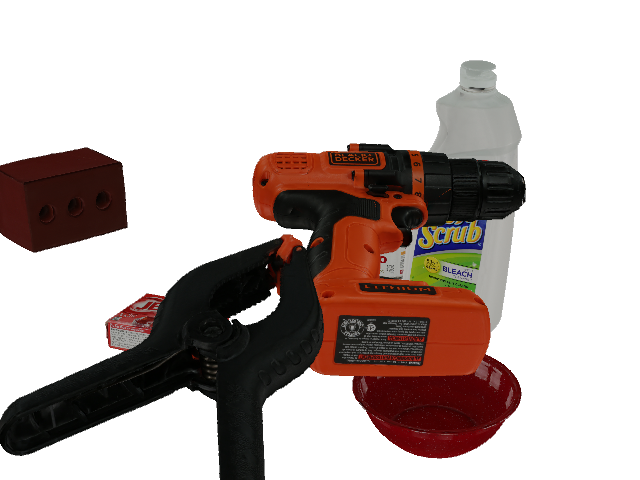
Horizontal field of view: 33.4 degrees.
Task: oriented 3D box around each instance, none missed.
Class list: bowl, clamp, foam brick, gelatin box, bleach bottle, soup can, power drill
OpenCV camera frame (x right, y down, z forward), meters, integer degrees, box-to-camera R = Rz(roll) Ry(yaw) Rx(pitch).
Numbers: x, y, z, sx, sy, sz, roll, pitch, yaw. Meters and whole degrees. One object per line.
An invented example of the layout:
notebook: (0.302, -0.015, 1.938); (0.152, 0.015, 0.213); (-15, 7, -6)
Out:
bowl: (0.111, 0.162, 1.035); (0.162, 0.055, 0.162); (-1, 25, 0)
clamp: (-0.042, 0.059, 0.474); (0.120, 0.039, 0.171); (28, 48, 21)
foam brick: (-0.187, -0.031, 0.767); (0.078, 0.053, 0.051); (-18, 29, -36)
gelatin box: (-0.137, 0.077, 0.964); (0.089, 0.030, 0.073); (8, 20, 20)
bleach bottle: (0.124, -0.038, 0.959); (0.103, 0.251, 0.068); (15, 31, 26)
soup can: (0.076, -0.016, 1.179); (0.068, 0.102, 0.068); (1, 24, -1)
power drill: (0.051, 0.004, 0.660); (0.184, 0.057, 0.187); (-1, 33, -4)
